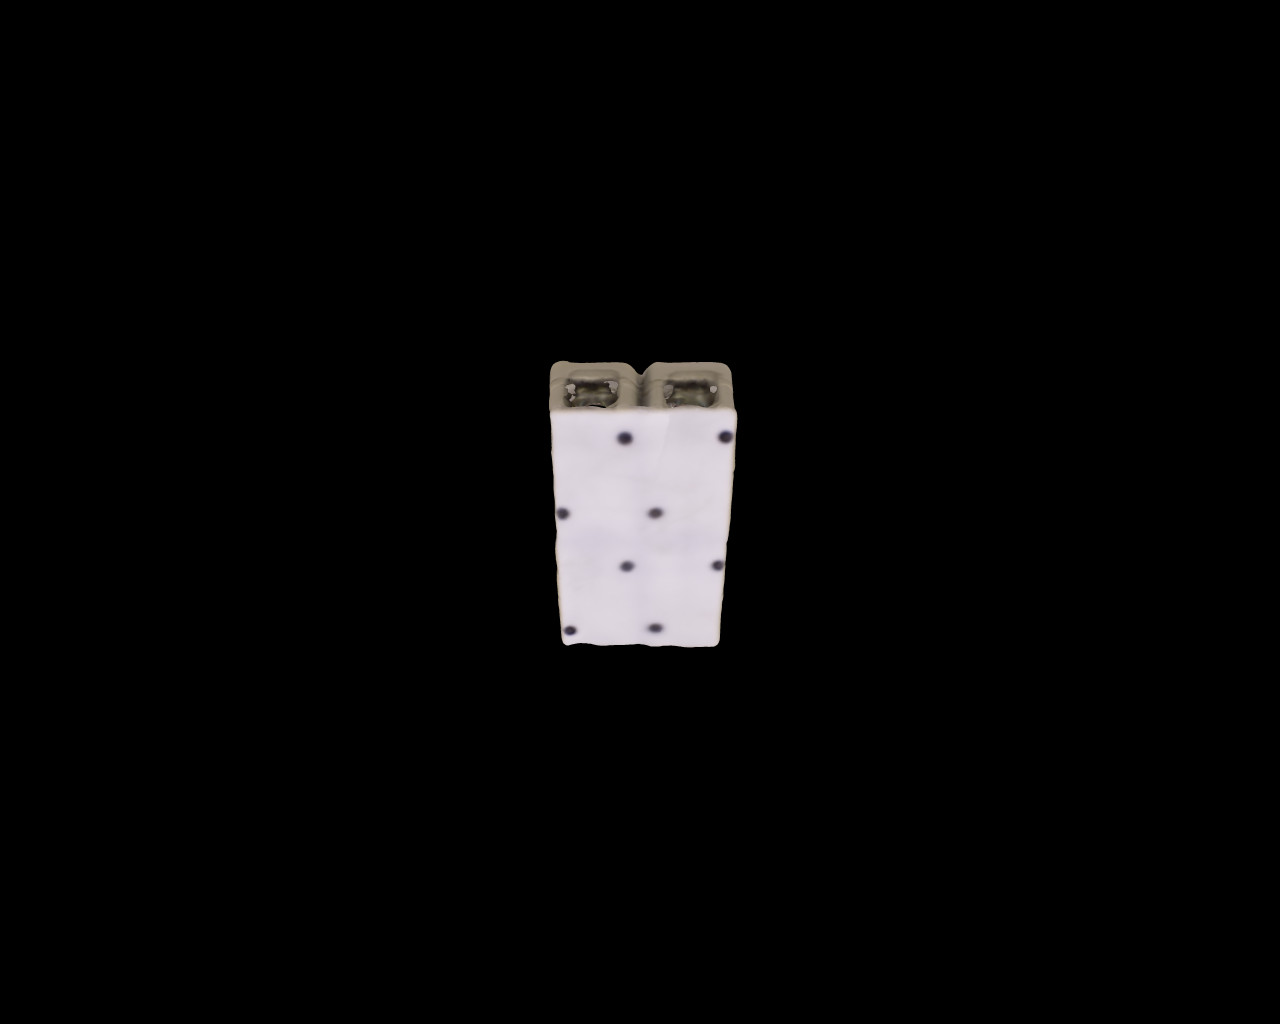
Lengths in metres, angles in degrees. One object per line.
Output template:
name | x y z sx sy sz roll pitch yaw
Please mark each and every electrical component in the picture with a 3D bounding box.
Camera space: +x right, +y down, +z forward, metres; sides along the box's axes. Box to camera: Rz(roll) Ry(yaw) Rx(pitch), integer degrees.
electrical component | 0.001 -0.003 0.650 0.105 0.186 0.060 0 40 0
